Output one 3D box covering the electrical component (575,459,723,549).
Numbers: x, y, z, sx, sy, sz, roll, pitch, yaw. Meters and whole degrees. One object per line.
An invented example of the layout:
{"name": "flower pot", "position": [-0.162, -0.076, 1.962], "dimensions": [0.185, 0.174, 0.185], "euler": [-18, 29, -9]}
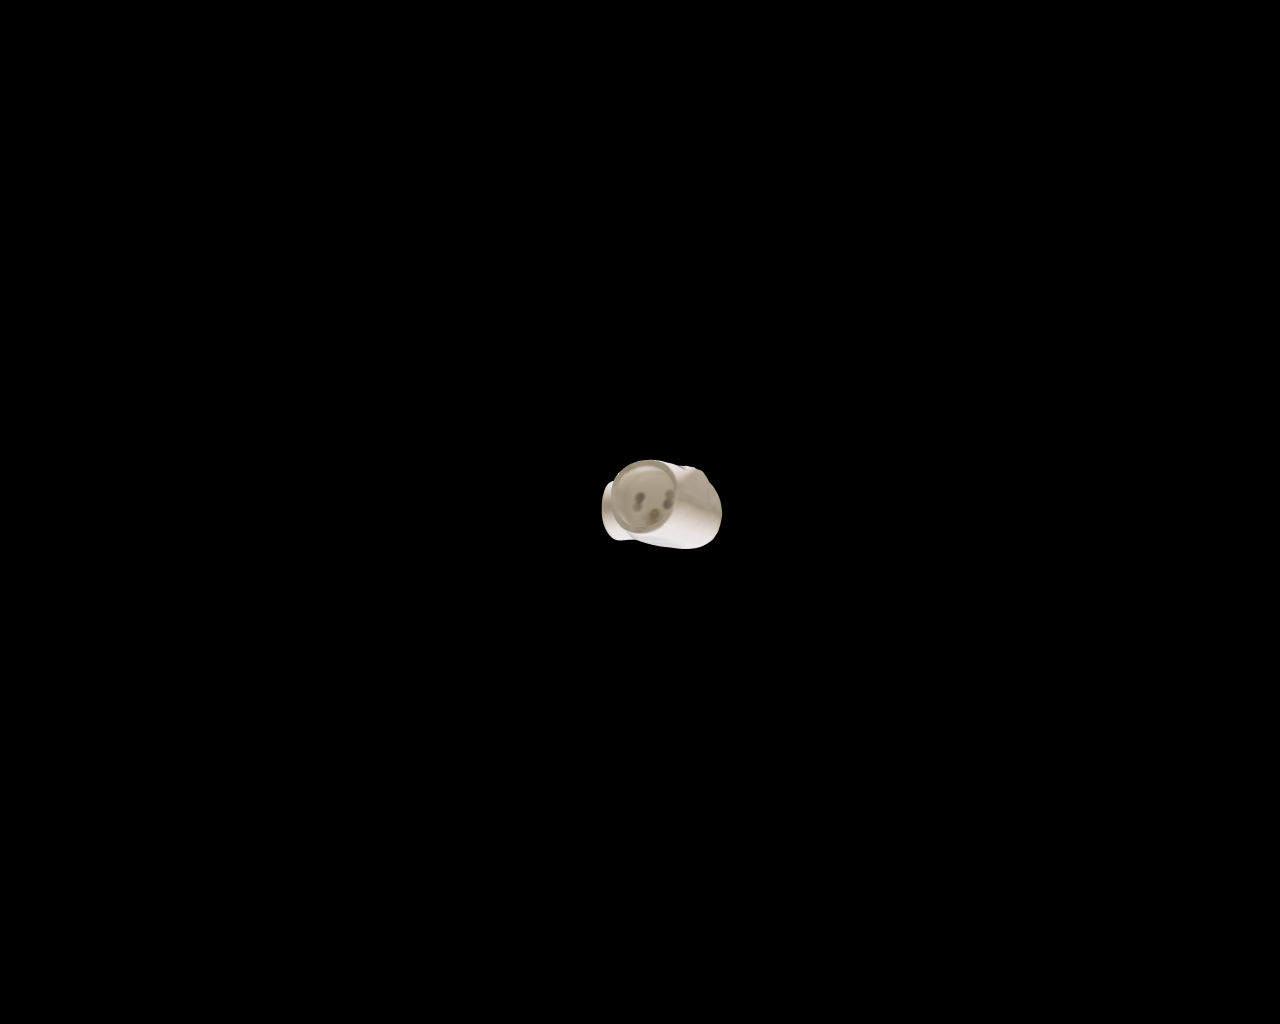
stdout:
{"name": "electrical component", "position": [0.001, -0.003, 0.650], "dimensions": [0.079, 0.044, 0.077], "euler": [-4, -10, 23]}
